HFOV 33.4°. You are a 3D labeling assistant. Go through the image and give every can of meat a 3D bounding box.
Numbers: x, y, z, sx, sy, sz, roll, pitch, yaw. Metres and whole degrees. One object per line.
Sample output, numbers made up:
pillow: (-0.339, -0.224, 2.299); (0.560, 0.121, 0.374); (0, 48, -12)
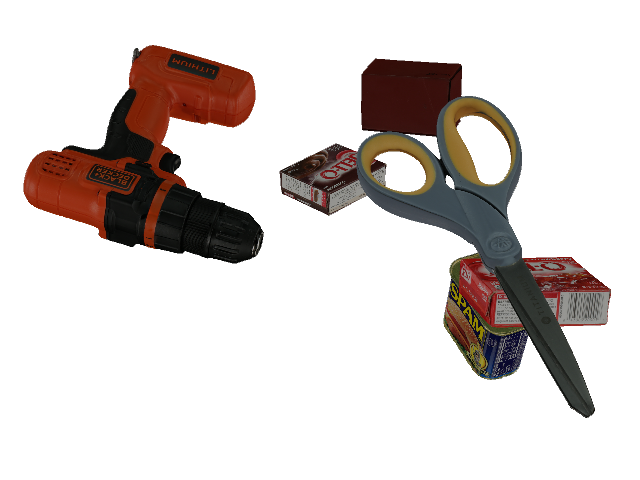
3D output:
can of meat: (0.166, 0.078, 1.070); (0.057, 0.102, 0.084); (-17, -40, -16)

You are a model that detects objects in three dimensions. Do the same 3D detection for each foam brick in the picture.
foam brick: (0.077, -0.121, 0.905); (0.078, 0.051, 0.053); (7, 25, 17)

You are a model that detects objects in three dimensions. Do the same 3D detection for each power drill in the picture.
power drill: (-0.113, -0.069, 0.840); (0.184, 0.057, 0.187); (18, 45, 4)

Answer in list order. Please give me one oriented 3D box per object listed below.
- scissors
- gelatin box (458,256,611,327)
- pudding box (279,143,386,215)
scissors: (0.068, 0.002, 0.522); (0.096, 0.201, 0.016); (-5, -41, 5)
gelatin box: (0.151, 0.035, 0.765); (0.089, 0.030, 0.073); (0, 17, -9)
pudding box: (0.017, -0.081, 1.390); (0.090, 0.039, 0.113); (25, 42, 37)
